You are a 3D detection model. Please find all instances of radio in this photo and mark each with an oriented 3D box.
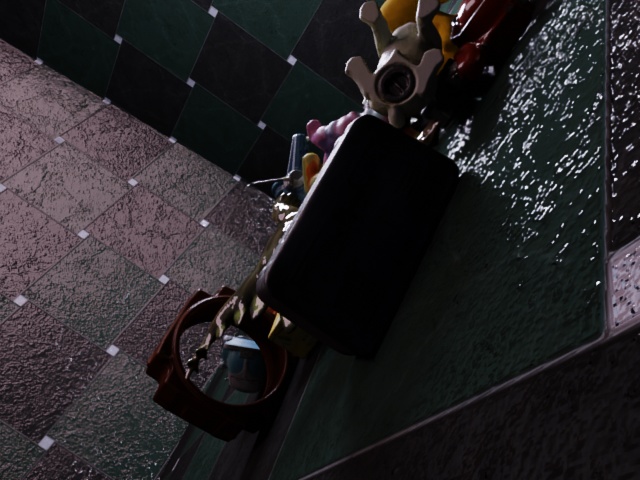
[{"bbox_3d":[0.038,-0.007,0.559,0.229,0.131,0.073,-62,8,-17],"label":"radio"}]

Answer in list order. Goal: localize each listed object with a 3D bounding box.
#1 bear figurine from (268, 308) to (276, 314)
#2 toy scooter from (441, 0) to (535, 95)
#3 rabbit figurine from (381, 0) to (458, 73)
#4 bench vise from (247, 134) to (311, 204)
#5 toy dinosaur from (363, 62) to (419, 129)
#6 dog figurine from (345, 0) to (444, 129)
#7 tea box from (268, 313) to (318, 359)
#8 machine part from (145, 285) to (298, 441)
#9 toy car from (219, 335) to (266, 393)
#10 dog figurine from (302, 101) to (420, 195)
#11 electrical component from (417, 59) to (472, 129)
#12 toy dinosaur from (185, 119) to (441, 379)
[{"bbox_3d":[-0.070,0.084,1.098,0.195,0.132,0.120,-63,1,42],"label":"bear figurine"},{"bbox_3d":[0.218,-0.279,0.679,0.135,0.075,0.184,-52,13,56],"label":"toy scooter"},{"bbox_3d":[0.184,-0.357,0.888,0.162,0.173,0.122,-61,0,31],"label":"rabbit figurine"},{"bbox_3d":[-0.044,-0.122,1.084,0.223,0.129,0.240,62,-153,-62],"label":"bench vise"},{"bbox_3d":[0.149,-0.270,1.088,0.405,0.131,0.192,-73,1,-49],"label":"toy dinosaur"},{"bbox_3d":[0.125,-0.222,0.743,0.190,0.121,0.172,12,-87,-69],"label":"dog figurine"},{"bbox_3d":[-0.015,0.092,0.846,0.098,0.068,0.170,-55,6,28],"label":"tea box"},{"bbox_3d":[-0.146,0.186,0.834,0.087,0.201,0.201,-52,9,43],"label":"machine part"},{"bbox_3d":[-0.135,0.236,1.020,0.161,0.109,0.103,101,-179,-79],"label":"toy car"},{"bbox_3d":[0.073,-0.141,0.876,0.219,0.108,0.191,12,99,53],"label":"dog figurine"},{"bbox_3d":[0.178,-0.203,0.766,0.074,0.048,0.119,-56,7,36],"label":"electrical component"},{"bbox_3d":[-0.017,0.015,0.715,0.471,0.105,0.199,-42,25,21],"label":"toy dinosaur"}]
